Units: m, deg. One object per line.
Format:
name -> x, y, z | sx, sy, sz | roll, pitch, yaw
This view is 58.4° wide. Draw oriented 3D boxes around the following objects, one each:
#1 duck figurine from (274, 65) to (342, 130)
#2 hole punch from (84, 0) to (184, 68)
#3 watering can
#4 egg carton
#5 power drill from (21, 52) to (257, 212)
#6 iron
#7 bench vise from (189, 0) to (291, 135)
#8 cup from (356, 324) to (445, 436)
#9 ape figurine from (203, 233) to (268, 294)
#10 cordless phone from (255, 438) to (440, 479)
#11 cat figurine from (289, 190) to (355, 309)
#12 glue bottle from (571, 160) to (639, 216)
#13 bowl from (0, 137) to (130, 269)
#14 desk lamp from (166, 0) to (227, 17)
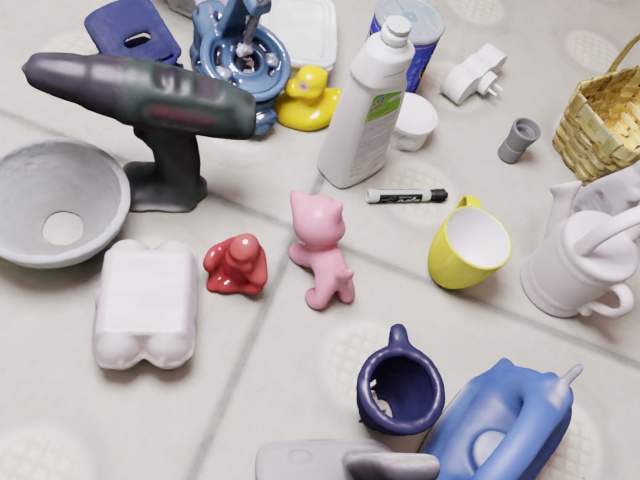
duck figurine -> -0.011, -0.211, 0.820 | 0.105, 0.086, 0.077 | -9, 62, -18
hole punch -> -0.253, -0.269, 0.793 | 0.109, 0.091, 0.101 | -38, 74, -29
watering can -> 0.334, 0.007, 0.709 | 0.101, 0.194, 0.172 | -33, 72, -28
egg carton -> -0.187, 0.068, 0.622 | 0.107, 0.069, 0.150 | 1, 60, -13
power drill -> -0.191, -0.118, 0.649 | 0.230, 0.208, 0.075 | -1, 60, -14
iron -> 0.172, 0.224, 0.573 | 0.118, 0.141, 0.259 | 42, 60, 12
bench vise -> -0.121, -0.270, 0.749 | 0.207, 0.219, 0.122 | 41, 59, 12
cup -> 0.075, 0.158, 0.616 | 0.092, 0.095, 0.117 | 6, 59, -9
ape figurine -> -0.091, 0.023, 0.658 | 0.077, 0.092, 0.076 | 40, 59, 11
cordless phone -> 0.020, 0.211, 0.518 | 0.148, 0.185, 0.094 | 0, 60, -13
cat figurine -> 0.006, 0.002, 0.678 | 0.067, 0.117, 0.127 | -16, 65, -21
glue bottle -> 0.411, -0.066, 0.783 | 0.037, 0.173, 0.078 | -14, 64, -20
bowl -> -0.299, -0.031, 0.650 | 0.167, 0.074, 0.167 | 6, 59, -10
desk lamp -> -0.185, -0.433, 0.834 | 0.118, 0.213, 0.203 | 26, 58, 3
